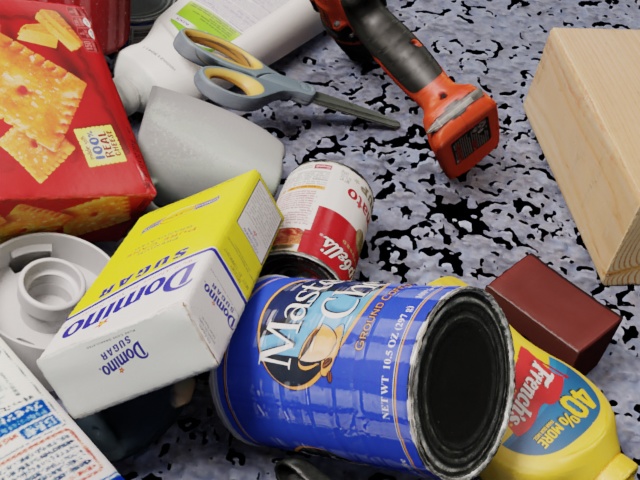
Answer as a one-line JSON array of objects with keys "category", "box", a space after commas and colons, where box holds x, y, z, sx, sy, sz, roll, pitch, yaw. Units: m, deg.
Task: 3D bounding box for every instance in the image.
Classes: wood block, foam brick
[{"category": "wood block", "box": [0.241, -0.070, 0.838, 0.090, 0.090, 0.206, -1, 46, -13]}, {"category": "foam brick", "box": [0.150, 0.058, 0.716, 0.078, 0.053, 0.051, 37, 50, 26]}]

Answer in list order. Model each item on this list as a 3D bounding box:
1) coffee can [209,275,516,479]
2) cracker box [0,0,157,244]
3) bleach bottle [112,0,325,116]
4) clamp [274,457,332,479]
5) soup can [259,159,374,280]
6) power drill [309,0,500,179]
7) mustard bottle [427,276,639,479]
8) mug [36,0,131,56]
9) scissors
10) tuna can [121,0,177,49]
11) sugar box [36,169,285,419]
[{"category": "coffee can", "box": [0.022, 0.073, 0.595, 0.141, 0.103, 0.102, 2, 33, 39]}, {"category": "cracker box", "box": [-0.229, -0.078, 0.673, 0.213, 0.072, 0.164, -3, 61, -41]}, {"category": "bleach bottle", "box": [-0.090, -0.173, 0.891, 0.103, 0.068, 0.250, 33, 50, 22]}, {"category": "clamp", "box": [0.041, 0.179, 0.582, 0.171, 0.039, 0.120, 10, 50, -7]}, {"category": "soup can", "box": [-0.005, 0.001, 0.729, 0.068, 0.068, 0.102, 16, 44, 4]}, {"category": "power drill", "box": [0.063, -0.138, 0.847, 0.057, 0.184, 0.188, -40, 73, 3]}, {"category": "mustard bottle", "box": [0.121, 0.106, 0.657, 0.192, 0.058, 0.096, 39, 50, 25]}, {"category": "mug", "box": [-0.192, -0.199, 0.825, 0.093, 0.081, 0.117, -18, 45, -29]}, {"category": "scissors", "box": [-0.020, -0.107, 0.821, 0.201, 0.016, 0.096, 23, 32, -17]}, {"category": "tuna can", "box": [-0.164, -0.200, 0.922, 0.086, 0.034, 0.086, 6, 45, -6]}, {"category": "sugar box", "box": [-0.084, 0.024, 0.608, 0.093, 0.048, 0.176, -22, 18, 18]}]
